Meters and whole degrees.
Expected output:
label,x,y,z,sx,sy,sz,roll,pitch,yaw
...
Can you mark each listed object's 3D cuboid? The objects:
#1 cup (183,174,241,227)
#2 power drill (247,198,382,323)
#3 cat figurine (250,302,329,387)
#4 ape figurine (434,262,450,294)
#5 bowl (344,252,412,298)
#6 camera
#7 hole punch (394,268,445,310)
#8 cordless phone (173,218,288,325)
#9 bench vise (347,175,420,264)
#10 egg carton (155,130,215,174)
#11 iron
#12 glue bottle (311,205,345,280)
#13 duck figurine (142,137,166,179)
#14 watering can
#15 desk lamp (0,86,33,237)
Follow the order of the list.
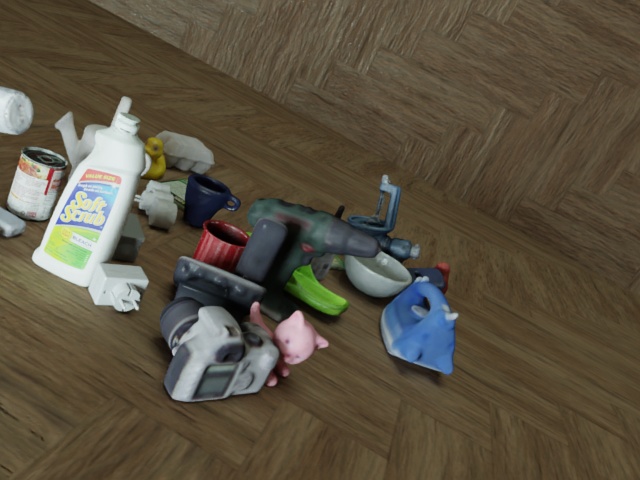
label,x,y,z,sx,sy,sz,roll,pitch,yaw
cup,-0.229,-0.070,1.177,0.118,0.095,0.091,26,19,-4
power drill,-0.036,0.036,0.985,0.229,0.208,0.076,29,19,7
cat figurine,-0.058,0.140,0.825,0.127,0.117,0.067,33,20,18
ape figurine,0.298,0.096,1.458,0.076,0.092,0.078,30,19,7
bowl,0.118,0.079,1.287,0.167,0.074,0.167,24,19,-9
camera,-0.143,0.130,0.763,0.144,0.101,0.136,8,27,-44
hole punch,0.230,0.104,1.348,0.101,0.091,0.108,23,19,-11
cordless phone,-0.139,0.031,0.894,0.148,0.185,0.094,22,19,-14
bench vise,0.169,-0.040,1.441,0.207,0.219,0.121,25,19,-6
egg carton,-0.346,-0.221,1.451,0.151,0.069,0.107,6,28,-47
iron,0.197,0.143,1.124,0.119,0.141,0.258,21,20,-17
glue bottle,0.011,0.004,1.185,0.078,0.173,0.037,7,27,-45
duck figurine,-0.382,-0.192,1.302,0.077,0.086,0.105,29,19,7
watering can,-0.404,-0.181,1.078,0.173,0.194,0.100,10,25,-40
desk lamp,-0.499,-0.136,0.804,0.203,0.213,0.118,29,19,4
